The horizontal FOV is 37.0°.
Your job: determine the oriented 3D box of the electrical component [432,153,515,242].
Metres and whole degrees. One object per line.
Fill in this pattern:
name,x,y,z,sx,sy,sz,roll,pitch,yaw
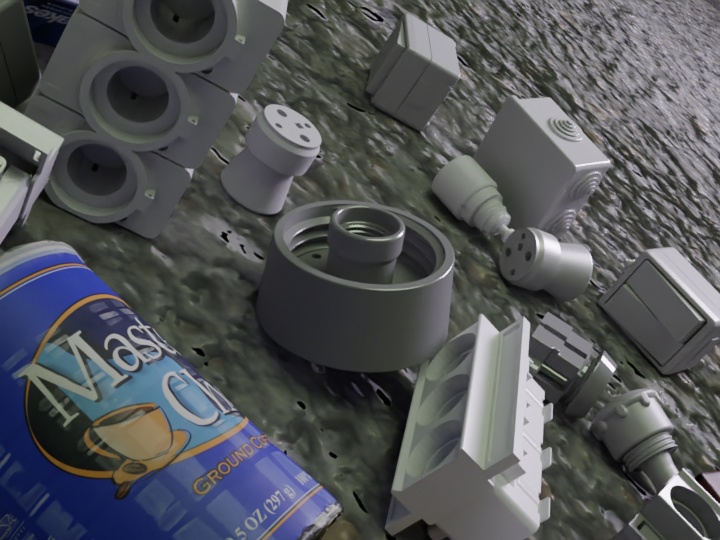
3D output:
electrical component,0.089,-0.052,0.819,0.040,0.040,0.078,-6,50,-51

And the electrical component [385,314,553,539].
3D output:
electrical component,0.061,0.086,0.556,0.063,0.079,0.121,47,26,-14

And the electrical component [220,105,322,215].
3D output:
electrical component,-0.055,-0.069,0.671,0.045,0.055,0.045,27,30,-17

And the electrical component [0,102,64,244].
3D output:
electrical component,-0.204,-0.057,0.476,0.121,0.079,0.063,31,59,-11

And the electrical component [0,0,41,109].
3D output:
electrical component,-0.212,-0.109,0.551,0.047,0.083,0.076,43,67,11

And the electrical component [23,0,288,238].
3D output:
electrical component,-0.111,-0.100,0.556,0.089,0.150,0.061,27,30,-17

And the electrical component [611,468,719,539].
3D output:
electrical component,0.190,0.176,0.572,0.121,0.063,0.079,46,30,17

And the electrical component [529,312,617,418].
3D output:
electrical component,0.131,0.063,0.692,0.055,0.048,0.066,33,28,9

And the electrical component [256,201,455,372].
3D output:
electrical component,0.000,0.000,0.586,0.108,0.060,0.108,7,30,-4

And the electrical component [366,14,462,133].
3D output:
electrical component,0.043,-0.175,0.927,0.061,0.061,0.096,27,30,-17

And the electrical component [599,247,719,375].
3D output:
electrical component,0.236,0.027,0.842,0.061,0.061,0.096,-5,49,-50

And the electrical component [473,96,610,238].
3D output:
electrical component,0.141,-0.080,0.858,0.048,0.099,0.099,-11,52,-38

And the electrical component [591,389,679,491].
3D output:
electrical component,0.180,0.110,0.680,0.048,0.048,0.062,2,51,-46

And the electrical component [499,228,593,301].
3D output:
electrical component,0.138,-0.004,0.798,0.055,0.045,0.045,17,34,-31
